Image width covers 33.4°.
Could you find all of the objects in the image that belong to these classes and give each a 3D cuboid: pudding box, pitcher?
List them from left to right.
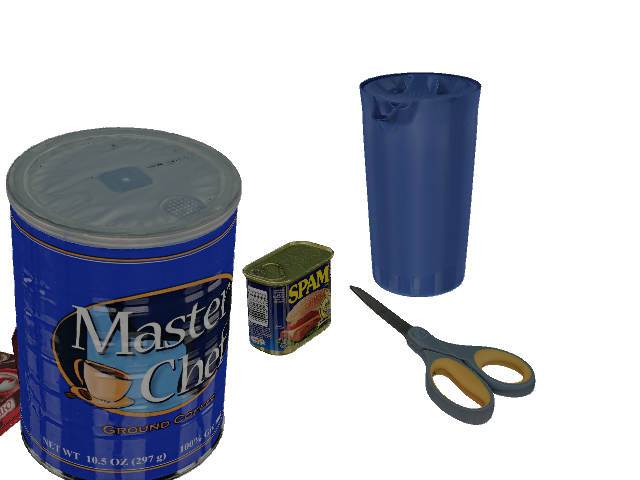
[{"bbox_3d":[-0.311,0.133,0.952,0.114,0.039,0.089,7,22,20],"label":"pudding box"},{"bbox_3d":[0.119,-0.068,1.218,0.149,0.243,0.145,-5,22,-9],"label":"pitcher"}]

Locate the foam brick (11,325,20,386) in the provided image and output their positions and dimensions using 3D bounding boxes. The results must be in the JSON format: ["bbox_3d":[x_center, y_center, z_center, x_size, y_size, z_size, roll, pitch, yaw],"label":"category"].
[{"bbox_3d":[-0.179,0.066,0.746,0.053,0.051,0.078,0,31,-2],"label":"foam brick"}]

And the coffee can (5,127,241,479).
[{"bbox_3d":[-0.093,0.031,0.506,0.102,0.140,0.103,5,31,-3],"label":"coffee can"}]

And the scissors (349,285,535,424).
[{"bbox_3d":[0.102,0.082,0.877,0.096,0.016,0.202,-8,31,-16],"label":"scissors"}]

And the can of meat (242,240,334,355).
[{"bbox_3d":[-0.031,0.058,1.085,0.058,0.084,0.101,15,27,32],"label":"can of meat"}]
